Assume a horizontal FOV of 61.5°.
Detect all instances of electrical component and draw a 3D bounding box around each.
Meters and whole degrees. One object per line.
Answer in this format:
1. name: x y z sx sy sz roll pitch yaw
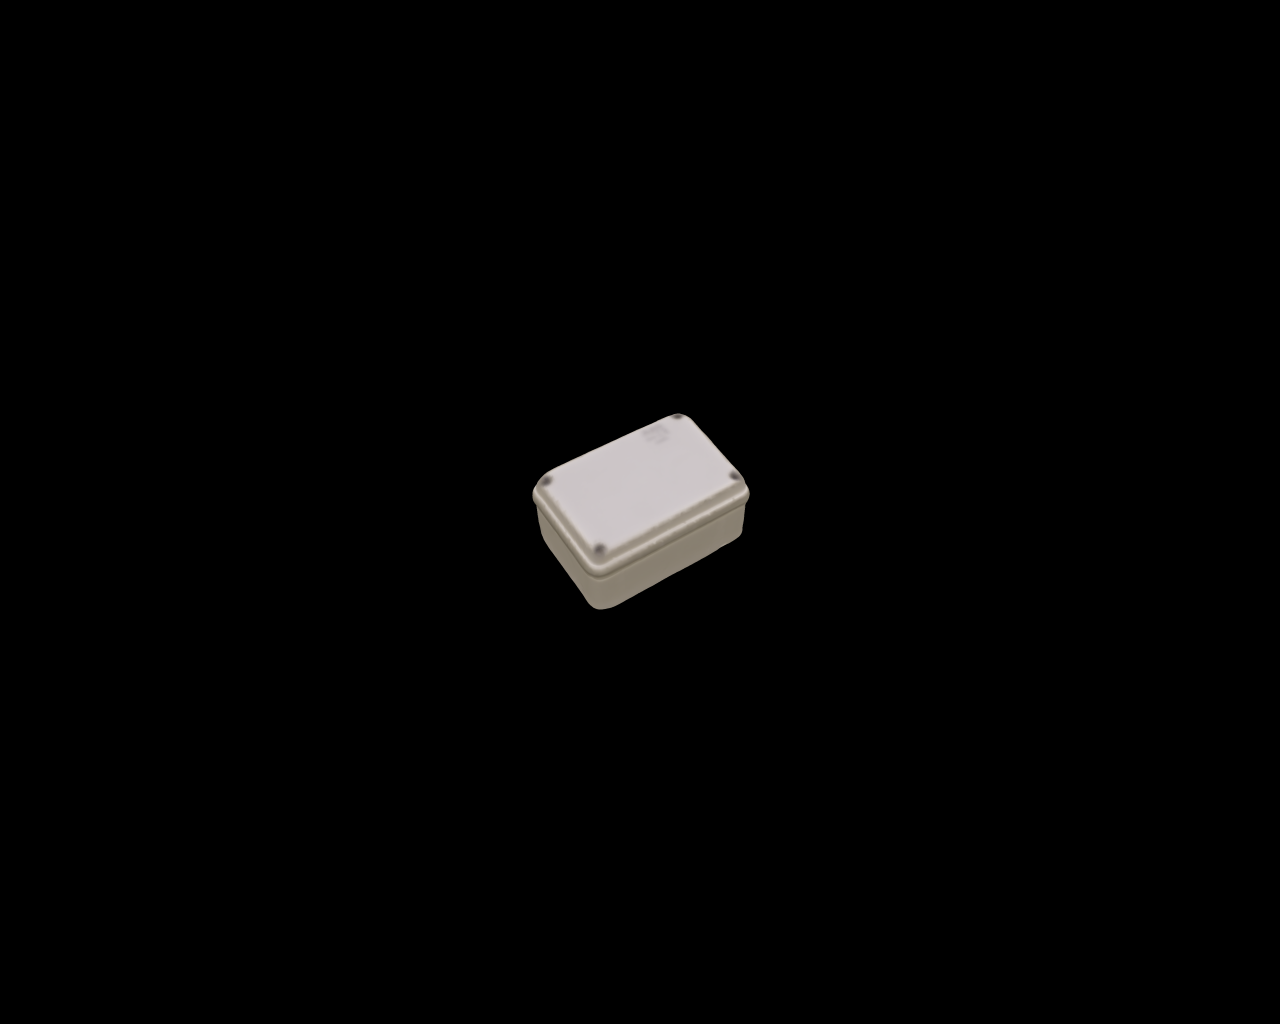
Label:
1. electrical component: 0.001 -0.003 0.650 0.113 0.078 0.057 -27 -33 -19
